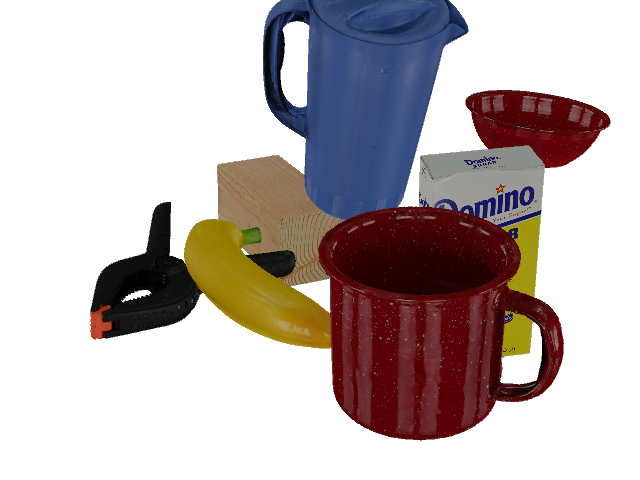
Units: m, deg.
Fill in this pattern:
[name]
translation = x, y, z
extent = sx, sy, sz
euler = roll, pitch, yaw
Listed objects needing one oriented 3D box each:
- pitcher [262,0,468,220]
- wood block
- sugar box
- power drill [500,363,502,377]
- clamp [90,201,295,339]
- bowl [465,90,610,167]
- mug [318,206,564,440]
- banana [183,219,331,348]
[pitcher]
translation = 0.035, -0.138, 1.052
extent = 0.144, 0.243, 0.149
euler = -32, 57, -33
[wood block]
translation = -0.051, -0.029, 1.328
extent = 0.090, 0.090, 0.206
euler = -10, 26, -23
[sugar box]
translation = 0.128, 0.014, 0.868
extent = 0.093, 0.176, 0.048
euler = -6, 31, -7
[power drill]
translation = 0.164, 0.081, 1.098
extent = 0.057, 0.188, 0.184
euler = 11, 27, 14
[clamp]
translation = -0.147, 0.028, 0.998
extent = 0.165, 0.036, 0.209
euler = 25, 36, 30
[bowl]
translation = 0.240, -0.122, 1.202
extent = 0.162, 0.055, 0.162
euler = 5, 23, -2
[mug]
translation = 0.057, 0.042, 0.502
extent = 0.117, 0.081, 0.093
euler = 12, 30, 24
[banana]
translation = -0.048, 0.020, 0.687
extent = 0.069, 0.037, 0.198
euler = -6, 22, -16
